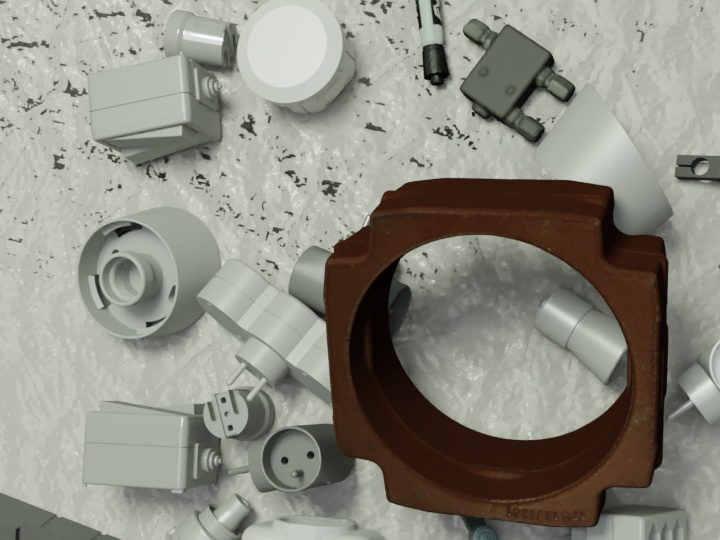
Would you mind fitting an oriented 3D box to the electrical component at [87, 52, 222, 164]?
[{"bbox_3d":[-0.148,-0.120,0.811,0.096,0.062,0.061,-9,81,15],"label":"electrical component"}]

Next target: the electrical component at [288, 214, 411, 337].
[{"bbox_3d":[0.000,0.000,0.763,0.077,0.044,0.079,24,90,21],"label":"electrical component"}]

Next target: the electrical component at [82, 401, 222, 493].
[{"bbox_3d":[-0.145,0.127,0.781,0.096,0.062,0.061,0,84,16],"label":"electrical component"}]

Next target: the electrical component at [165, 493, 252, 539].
[{"bbox_3d":[-0.105,0.188,0.773,0.062,0.048,0.048,-46,74,0],"label":"electrical component"}]

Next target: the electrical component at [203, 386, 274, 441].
[{"bbox_3d":[-0.088,0.104,0.776,0.040,0.046,0.040,-2,83,16],"label":"electrical component"}]

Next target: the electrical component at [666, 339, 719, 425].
[{"bbox_3d":[0.225,0.071,0.673,0.079,0.077,0.043,-37,75,10],"label":"electrical component"}]

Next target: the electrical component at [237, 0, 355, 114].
[{"bbox_3d":[-0.045,-0.157,0.792,0.080,0.051,0.080,-2,83,16],"label":"electrical component"}]

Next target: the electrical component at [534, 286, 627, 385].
[{"bbox_3d":[0.150,0.041,0.718,0.065,0.044,0.044,35,94,22],"label":"electrical component"}]

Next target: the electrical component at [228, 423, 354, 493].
[{"bbox_3d":[-0.052,0.132,0.746,0.079,0.077,0.043,-14,80,15],"label":"electrical component"}]

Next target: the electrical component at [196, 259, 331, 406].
[{"bbox_3d":[-0.063,0.058,0.760,0.138,0.052,0.073,34,73,17],"label":"electrical component"}]

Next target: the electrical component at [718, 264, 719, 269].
[{"bbox_3d":[0.276,0.001,0.678,0.078,0.058,0.057,42,99,17],"label":"electrical component"}]

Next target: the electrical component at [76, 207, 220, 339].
[{"bbox_3d":[-0.162,0.003,0.812,0.099,0.064,0.099,3,97,22],"label":"electrical component"}]

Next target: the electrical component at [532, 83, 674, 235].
[{"bbox_3d":[0.161,-0.064,0.698,0.099,0.099,0.064,46,103,16],"label":"electrical component"}]

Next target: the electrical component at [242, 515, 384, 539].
[{"bbox_3d":[-0.033,0.203,0.744,0.095,0.054,0.059,1,84,16],"label":"electrical component"}]

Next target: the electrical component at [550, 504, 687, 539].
[{"bbox_3d":[0.160,0.176,0.689,0.077,0.066,0.047,-5,82,40],"label":"electrical component"}]

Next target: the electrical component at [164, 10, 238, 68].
[{"bbox_3d":[-0.121,-0.175,0.822,0.046,0.040,0.040,12,87,11],"label":"electrical component"}]
